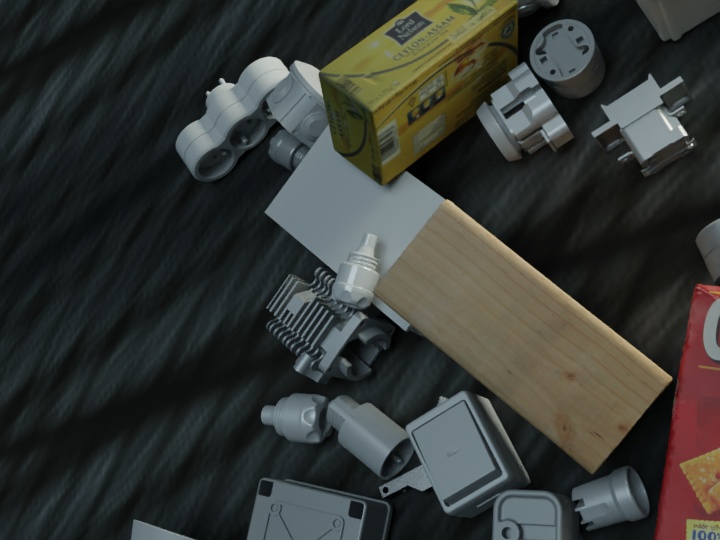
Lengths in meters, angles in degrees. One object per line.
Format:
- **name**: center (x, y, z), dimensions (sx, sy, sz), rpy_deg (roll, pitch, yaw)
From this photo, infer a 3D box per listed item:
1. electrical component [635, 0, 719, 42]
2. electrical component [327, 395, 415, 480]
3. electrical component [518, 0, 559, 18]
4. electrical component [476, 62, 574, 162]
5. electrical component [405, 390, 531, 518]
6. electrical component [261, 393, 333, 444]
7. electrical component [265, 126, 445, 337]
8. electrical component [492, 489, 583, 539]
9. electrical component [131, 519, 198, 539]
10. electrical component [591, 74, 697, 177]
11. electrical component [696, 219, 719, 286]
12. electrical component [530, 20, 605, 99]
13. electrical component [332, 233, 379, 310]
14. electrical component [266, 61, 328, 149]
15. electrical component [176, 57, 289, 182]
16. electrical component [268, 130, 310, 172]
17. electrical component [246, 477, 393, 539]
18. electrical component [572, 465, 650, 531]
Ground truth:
- **electrical component**: center (0.237, -0.257, 0.865), dimensions (0.056, 0.109, 0.108), rpy_deg (-31, 63, 14)
- **electrical component**: center (0.004, 0.136, 0.913), dimensions (0.081, 0.043, 0.043), rpy_deg (35, 94, 31)
- **electrical component**: center (0.138, -0.260, 0.936), dimensions (0.051, 0.080, 0.080), rpy_deg (-19, 68, 28)
- **electrical component**: center (0.136, -0.128, 0.911), dimensions (0.057, 0.058, 0.078), rpy_deg (-33, 63, 13)
- **electrical component**: center (0.082, 0.141, 0.860), dimensions (0.062, 0.061, 0.096), rpy_deg (-34, 63, 16)
- **electrical component**: center (-0.057, 0.130, 0.947), dimensions (0.062, 0.043, 0.043), rpy_deg (0, 76, 29)
- **electrical component**: center (0.020, -0.036, 0.944), dimensions (0.186, 0.060, 0.105), rpy_deg (40, 96, 31)
- **electrical component**: center (0.134, 0.216, 0.811), dimensions (0.054, 0.059, 0.095), rpy_deg (-4, 74, 27)
- **electrical component**: center (-0.153, 0.251, 0.932), dimensions (0.099, 0.099, 0.064), rpy_deg (12, 87, 30)
- **electrical component**: center (0.233, -0.114, 0.865), dimensions (0.081, 0.042, 0.063), rpy_deg (-33, 67, 16)
- **electrical component**: center (0.324, -0.018, 0.782), dimensions (0.138, 0.052, 0.073), rpy_deg (-26, 65, 19)
- **electrical component**: center (0.177, -0.176, 0.909), dimensions (0.055, 0.047, 0.055), rpy_deg (-8, 72, 26)
- **electrical component**: center (0.000, 0.000, 0.887), dimensions (0.035, 0.035, 0.061), rpy_deg (12, 79, 30)
- **electrical component**: center (-0.044, -0.152, 1.002), dimensions (0.051, 0.080, 0.080), rpy_deg (-45, 60, 15)
- **electrical component**: center (-0.128, -0.159, 1.063), dimensions (0.138, 0.052, 0.073), rpy_deg (-42, 61, 11)
- **electrical component**: center (-0.056, -0.108, 1.021), dimensions (0.061, 0.035, 0.035), rpy_deg (33, 92, 29)
- **electrical component**: center (-0.038, 0.237, 0.899), dimensions (0.109, 0.056, 0.108), rpy_deg (6, 79, 29)
- **electrical component**: center (0.188, 0.173, 0.808), dimensions (0.046, 0.040, 0.040), rpy_deg (-26, 65, 26)
